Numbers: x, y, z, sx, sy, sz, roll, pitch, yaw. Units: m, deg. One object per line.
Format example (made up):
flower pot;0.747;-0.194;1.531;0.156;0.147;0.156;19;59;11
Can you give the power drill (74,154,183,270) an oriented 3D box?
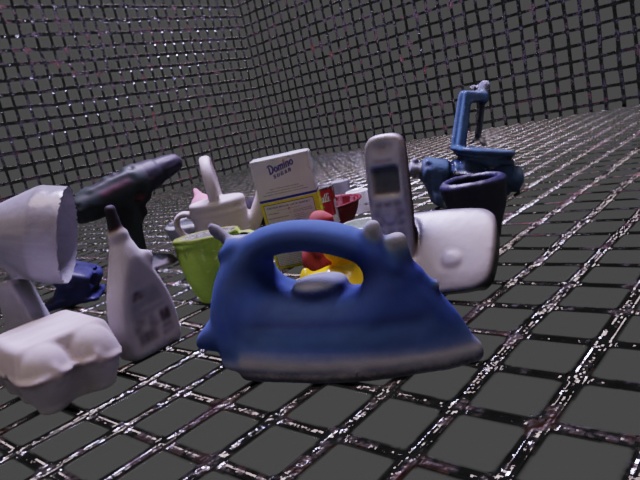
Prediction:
power drill;-0.352;-0.045;1.111;0.230;0.208;0.075;-20;15;-33

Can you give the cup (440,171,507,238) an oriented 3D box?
cup;0.220;-0.045;0.815;0.091;0.095;0.117;-12;12;3

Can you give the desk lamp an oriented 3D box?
desk lamp;-0.382;0.049;0.696;0.203;0.214;0.117;-14;12;-10

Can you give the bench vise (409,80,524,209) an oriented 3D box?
bench vise;0.269;-0.175;1.069;0.208;0.220;0.121;-16;13;-16

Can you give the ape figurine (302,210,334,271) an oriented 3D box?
ape figurine;0.007;0.003;0.814;0.076;0.092;0.078;-9;13;17

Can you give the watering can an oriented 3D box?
watering can;-0.172;-0.056;1.017;0.173;0.194;0.100;-18;13;-24

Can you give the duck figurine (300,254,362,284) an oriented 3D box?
duck figurine;0.023;0.027;0.704;0.104;0.086;0.077;-13;12;-3

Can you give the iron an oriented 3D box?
iron;0.007;0.042;0.515;0.257;0.141;0.119;-6;14;27

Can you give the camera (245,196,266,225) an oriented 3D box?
camera;-0.118;-0.088;1.341;0.137;0.101;0.142;-17;13;-23

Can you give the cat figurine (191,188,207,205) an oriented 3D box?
cat figurine;-0.270;-0.070;1.365;0.067;0.118;0.128;-12;12;2

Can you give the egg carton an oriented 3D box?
egg carton;-0.276;0.123;0.596;0.149;0.069;0.107;0;17;45

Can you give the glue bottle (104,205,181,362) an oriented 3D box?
glue bottle;-0.212;0.044;0.646;0.037;0.173;0.078;-3;15;35

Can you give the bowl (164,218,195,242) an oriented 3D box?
bowl;-0.224;-0.013;1.158;0.167;0.075;0.167;-12;12;3

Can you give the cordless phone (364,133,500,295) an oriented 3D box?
cordless phone;0.118;-0.032;0.638;0.147;0.185;0.094;-6;14;27

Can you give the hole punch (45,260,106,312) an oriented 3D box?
hole punch;-0.425;0.062;0.972;0.101;0.091;0.108;-14;12;-10
